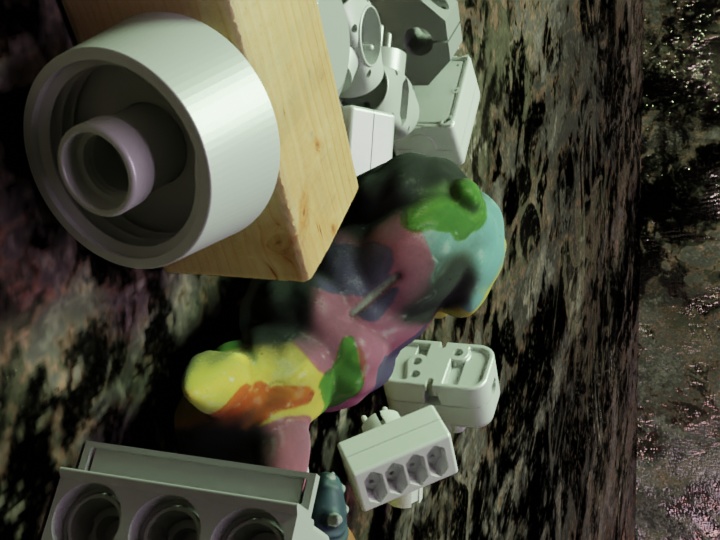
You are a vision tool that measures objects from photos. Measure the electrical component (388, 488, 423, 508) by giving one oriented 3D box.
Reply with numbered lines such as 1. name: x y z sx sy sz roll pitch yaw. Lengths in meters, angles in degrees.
1. electrical component: 0.038 0.180 0.945 0.040 0.040 0.046 -51 145 -57

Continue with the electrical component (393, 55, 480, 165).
1. electrical component: 0.066 -0.142 0.934 0.061 0.062 0.096 64 36 -53

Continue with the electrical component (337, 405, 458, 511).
1. electrical component: 0.024 0.138 0.865 0.075 0.083 0.047 -122 -166 -50

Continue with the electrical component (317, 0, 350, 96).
1. electrical component: -0.041 -0.141 0.670 0.080 0.051 0.080 3 90 -69

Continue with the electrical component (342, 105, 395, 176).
1. electrical component: -0.028 -0.083 0.706 0.077 0.066 0.047 5 89 -40

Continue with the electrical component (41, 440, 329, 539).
1. electrical component: -0.081 0.130 0.509 0.063 0.121 0.078 59 40 -61

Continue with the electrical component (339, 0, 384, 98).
1. electrical component: -0.017 -0.148 0.739 0.077 0.044 0.079 68 32 -48

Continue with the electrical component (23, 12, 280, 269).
1. electrical component: -0.096 -0.052 0.468 0.060 0.108 0.108 -42 132 -53

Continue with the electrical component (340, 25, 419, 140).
1. electrical component: 0.016 -0.147 0.827 0.077 0.043 0.079 19 75 -68

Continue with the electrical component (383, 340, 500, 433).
1. electrical component: 0.071 0.102 0.939 0.053 0.095 0.059 -65 150 -44

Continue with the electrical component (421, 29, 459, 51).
1. electrical component: 0.063 -0.225 0.946 0.044 0.044 0.065 -12 100 -68
